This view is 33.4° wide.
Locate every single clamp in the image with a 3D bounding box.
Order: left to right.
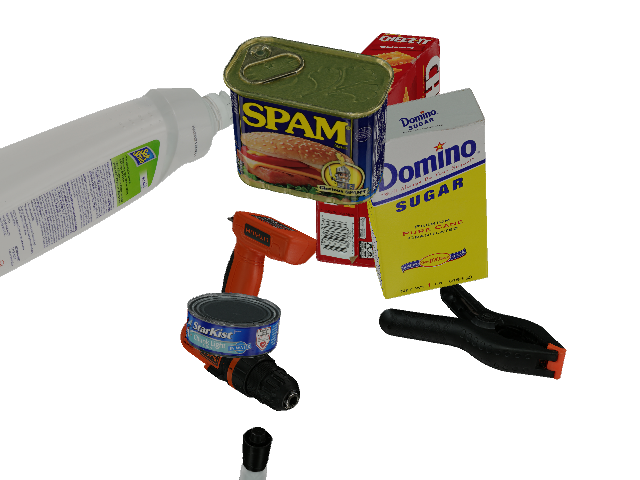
[{"bbox_3d":[0.154,0.082,1.006,0.172,0.039,0.120,20,32,25],"label":"clamp"}]

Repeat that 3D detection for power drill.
[{"bbox_3d":[-0.068,0.074,1.172,0.185,0.188,0.057,27,11,39],"label":"power drill"}]

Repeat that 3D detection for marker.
[{"bbox_3d":[-0.046,0.172,0.707,0.020,0.121,0.020,6,31,-4],"label":"marker"}]

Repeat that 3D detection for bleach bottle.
[{"bbox_3d":[-0.179,-0.053,0.840,0.250,0.068,0.103,-27,-27,-23],"label":"bleach bottle"}]

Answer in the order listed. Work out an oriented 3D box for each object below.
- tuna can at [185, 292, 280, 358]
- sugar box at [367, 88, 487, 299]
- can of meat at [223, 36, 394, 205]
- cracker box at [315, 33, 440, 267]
[{"bbox_3d":[-0.080,0.077,0.974,0.086,0.034,0.086,6,15,-2],"label":"tuna can"},{"bbox_3d":[0.084,-0.032,0.848,0.093,0.048,0.176,-13,-42,-1],"label":"sugar box"},{"bbox_3d":[-0.007,-0.074,0.679,0.102,0.057,0.084,13,-41,12],"label":"can of meat"},{"bbox_3d":[0.060,-0.093,1.034,0.072,0.164,0.213,8,28,18],"label":"cracker box"}]
